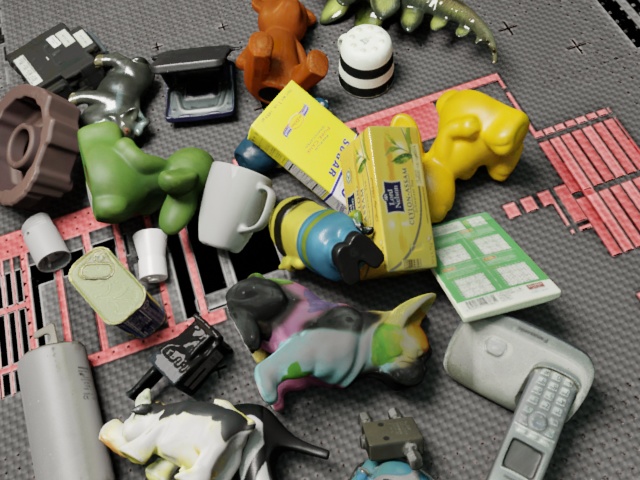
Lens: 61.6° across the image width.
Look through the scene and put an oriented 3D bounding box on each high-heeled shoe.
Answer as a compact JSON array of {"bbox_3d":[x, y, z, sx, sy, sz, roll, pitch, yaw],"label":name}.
[{"bbox_3d":[-0.077,0.295,0.543,0.145,0.086,0.249,9,61,11],"label":"high-heeled shoe"}]

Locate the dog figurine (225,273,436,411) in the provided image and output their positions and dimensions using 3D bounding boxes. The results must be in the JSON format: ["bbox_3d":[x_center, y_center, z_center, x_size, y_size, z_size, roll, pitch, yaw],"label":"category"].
[{"bbox_3d":[0.021,0.098,0.616,0.219,0.108,0.192,-21,62,-10],"label":"dog figurine"}]

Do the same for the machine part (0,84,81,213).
[{"bbox_3d":[-0.396,-0.125,0.737,0.180,0.056,0.179,-7,77,31],"label":"machine part"}]

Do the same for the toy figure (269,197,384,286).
[{"bbox_3d":[0.002,-0.004,0.634,0.082,0.180,0.089,-12,103,-23],"label":"toy figure"}]

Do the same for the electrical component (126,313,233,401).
[{"bbox_3d":[-0.162,0.148,0.620,0.048,0.074,0.119,37,69,19],"label":"electrical component"}]

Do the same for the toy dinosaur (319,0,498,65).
[{"bbox_3d":[0.101,-0.409,0.851,0.472,0.105,0.198,32,78,27],"label":"toy dinosaur"}]

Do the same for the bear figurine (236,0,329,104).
[{"bbox_3d":[-0.051,-0.303,0.799,0.120,0.132,0.196,16,69,-17],"label":"bear figurine"}]

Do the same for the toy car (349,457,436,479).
[{"bbox_3d":[0.058,0.289,0.522,0.109,0.102,0.161,30,68,17],"label":"toy car"}]

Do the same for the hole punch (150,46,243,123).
[{"bbox_3d":[-0.182,-0.237,0.806,0.142,0.092,0.116,-8,34,3],"label":"hole punch"}]

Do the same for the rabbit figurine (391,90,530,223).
[{"bbox_3d":[0.163,-0.107,0.697,0.162,0.122,0.173,35,91,11],"label":"rabbit figurine"}]

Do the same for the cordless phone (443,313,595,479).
[{"bbox_3d":[0.192,0.177,0.578,0.147,0.088,0.184,25,73,15],"label":"cordless phone"}]

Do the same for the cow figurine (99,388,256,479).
[{"bbox_3d":[-0.151,0.198,0.558,0.168,0.068,0.098,8,49,31],"label":"cow figurine"}]

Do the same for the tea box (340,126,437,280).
[{"bbox_3d":[0.079,-0.041,0.647,0.068,0.098,0.169,-5,80,-20],"label":"tea box"}]

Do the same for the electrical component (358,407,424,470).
[{"bbox_3d":[0.074,0.210,0.569,0.063,0.094,0.021,-6,106,-7],"label":"electrical component"}]

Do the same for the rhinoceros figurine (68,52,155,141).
[{"bbox_3d":[-0.302,-0.187,0.794,0.112,0.073,0.190,12,64,-2],"label":"rhinoceros figurine"}]

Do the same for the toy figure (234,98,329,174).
[{"bbox_3d":[-0.051,-0.151,0.761,0.154,0.064,0.058,-39,31,-18],"label":"toy figure"}]

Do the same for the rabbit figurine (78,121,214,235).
[{"bbox_3d":[-0.213,-0.085,0.702,0.170,0.121,0.159,-13,35,-25],"label":"rabbit figurine"}]

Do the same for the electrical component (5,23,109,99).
[{"bbox_3d":[-0.401,-0.273,0.844,0.134,0.058,0.115,-36,70,-12],"label":"electrical component"}]

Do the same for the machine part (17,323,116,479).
[{"bbox_3d":[-0.284,0.204,0.601,0.079,0.079,0.243,-22,64,-6],"label":"machine part"}]

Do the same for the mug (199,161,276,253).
[{"bbox_3d":[-0.105,-0.036,0.693,0.110,0.080,0.107,18,89,32],"label":"mug"}]
